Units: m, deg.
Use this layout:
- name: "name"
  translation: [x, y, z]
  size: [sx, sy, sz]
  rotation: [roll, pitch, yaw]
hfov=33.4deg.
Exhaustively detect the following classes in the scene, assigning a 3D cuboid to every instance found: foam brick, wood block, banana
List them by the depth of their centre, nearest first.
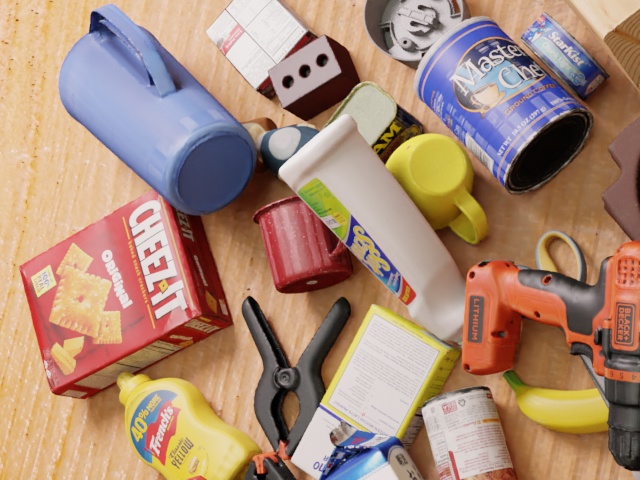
- name: "banana"
  translation: [0.255, 0.130, 0.931]
  size: [0.198, 0.037, 0.069]
  rotation: [-14, 74, 25]
- name: "wood block"
  translation: [0.260, -0.231, 0.940]
  size: [0.090, 0.090, 0.206]
  rotation: [-37, 41, 16]
- name: "foam brick"
  translation: [-0.005, -0.172, 1.134]
  size: [0.078, 0.051, 0.053]
  rotation: [-30, 66, 19]

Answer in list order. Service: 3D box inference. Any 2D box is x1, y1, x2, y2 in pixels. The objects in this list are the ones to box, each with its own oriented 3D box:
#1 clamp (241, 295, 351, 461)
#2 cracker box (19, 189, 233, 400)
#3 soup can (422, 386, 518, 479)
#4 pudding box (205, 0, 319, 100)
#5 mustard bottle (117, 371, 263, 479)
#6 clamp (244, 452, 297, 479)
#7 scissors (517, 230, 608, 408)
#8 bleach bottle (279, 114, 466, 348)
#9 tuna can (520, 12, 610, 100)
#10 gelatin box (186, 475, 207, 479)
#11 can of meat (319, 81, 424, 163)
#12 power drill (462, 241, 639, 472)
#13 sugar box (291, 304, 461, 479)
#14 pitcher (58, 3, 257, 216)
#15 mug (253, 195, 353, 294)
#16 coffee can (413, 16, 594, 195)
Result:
- name: "clamp"
  translation: [-0.037, 0.134, 1.088]
  size: [0.120, 0.039, 0.171]
  rotation: [8, 83, 31]
- name: "cracker box"
  translation: [-0.221, 0.060, 1.187]
  size: [0.214, 0.072, 0.164]
  rotation: [-28, 67, 20]
- name: "soup can"
  translation: [0.136, 0.191, 0.964]
  size: [0.069, 0.068, 0.102]
  rotation: [-23, 68, 22]
- name: "pudding box"
  translation: [-0.064, -0.226, 1.188]
  size: [0.090, 0.039, 0.114]
  rotation: [-46, 63, 11]
- name: "mustard bottle"
  translation: [-0.151, 0.202, 1.123]
  size: [0.192, 0.058, 0.096]
  rotation: [38, 104, 30]
- name: "clamp"
  translation: [-0.048, 0.317, 1.043]
  size: [0.165, 0.036, 0.210]
  rotation: [-19, 80, 24]
- name: "scissors"
  translation: [0.212, 0.086, 0.956]
  size: [0.096, 0.016, 0.202]
  rotation: [-23, 56, 30]
- name: "bleach bottle"
  translation: [0.073, 0.005, 0.981]
  size: [0.068, 0.103, 0.251]
  rotation: [-44, 96, -20]
- name: "tuna can"
  translation: [0.226, -0.170, 0.988]
  size: [0.034, 0.086, 0.086]
  rotation: [-45, 62, 14]
- name: "gelatin box"
  translation: [-0.110, 0.286, 1.040]
  size: [0.073, 0.030, 0.089]
  rotation: [27, 109, 28]
- name: "can of meat"
  translation: [0.049, -0.097, 1.069]
  size: [0.057, 0.083, 0.102]
  rotation: [43, 100, 29]
- name: "power drill"
  translation: [0.209, 0.090, 0.903]
  size: [0.188, 0.057, 0.184]
  rotation: [4, 90, 45]
- name: "sugar box"
  translation: [0.053, 0.161, 1.030]
  size: [0.093, 0.048, 0.176]
  rotation: [30, 97, 30]
- name: "pitcher"
  translation: [-0.174, -0.136, 1.138]
  size: [0.243, 0.149, 0.145]
  rotation: [42, 104, 41]
- name: "mug"
  translation: [-0.007, 0.001, 1.069]
  size: [0.117, 0.093, 0.081]
  rotation: [-30, 69, 47]
- name: "coffee can"
  translation: [0.170, -0.126, 0.999]
  size: [0.103, 0.102, 0.140]
  rotation: [-45, 62, 12]
